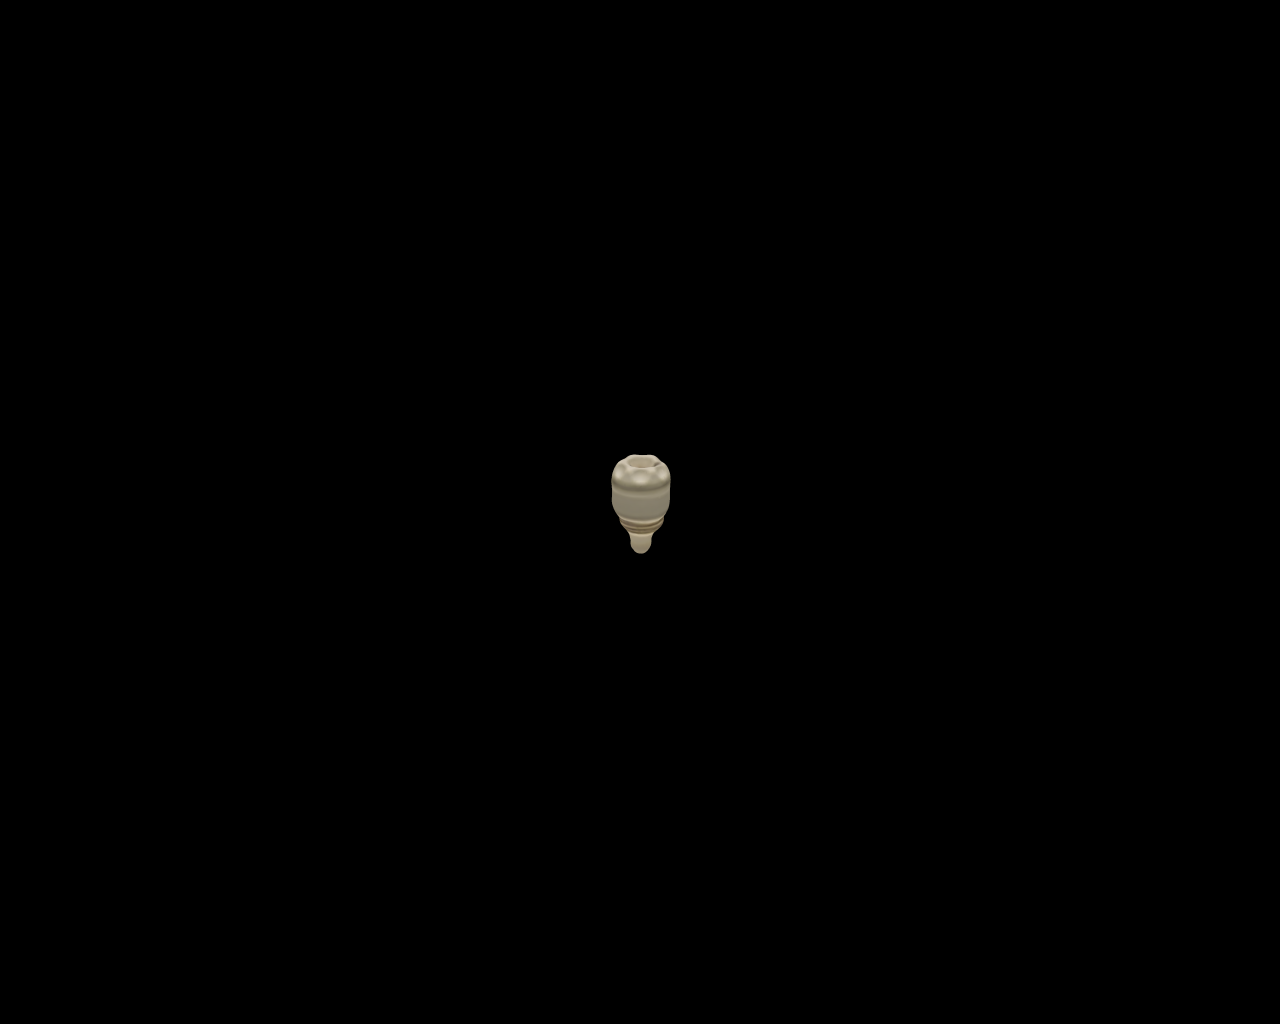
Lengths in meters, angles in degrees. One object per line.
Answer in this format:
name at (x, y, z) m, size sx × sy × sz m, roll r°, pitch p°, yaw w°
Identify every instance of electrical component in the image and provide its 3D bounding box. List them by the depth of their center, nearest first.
electrical component at (0.001, -0.003, 0.650) m, size 0.035 × 0.061 × 0.035 m, roll 0°, pitch 24°, yaw 0°
